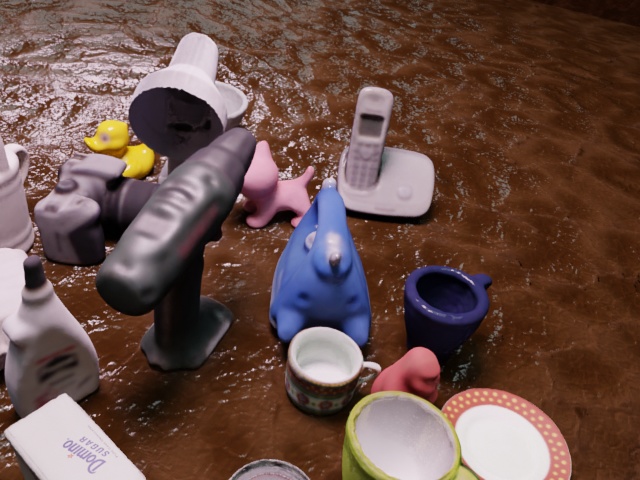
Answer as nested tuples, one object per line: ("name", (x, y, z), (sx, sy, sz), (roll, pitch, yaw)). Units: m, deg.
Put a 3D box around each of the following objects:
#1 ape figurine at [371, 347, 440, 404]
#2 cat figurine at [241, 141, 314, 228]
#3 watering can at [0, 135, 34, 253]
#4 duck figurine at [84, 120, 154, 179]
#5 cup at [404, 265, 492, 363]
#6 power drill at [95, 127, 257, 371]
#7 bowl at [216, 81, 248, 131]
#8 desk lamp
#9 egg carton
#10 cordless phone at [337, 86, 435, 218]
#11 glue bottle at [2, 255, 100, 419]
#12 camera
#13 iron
("ape figurine", (0.090, 0.144, 0.558), (0.078, 0.092, 0.076), (-20, 46, -33))
("cat figurine", (-0.068, -0.079, 0.794), (0.128, 0.118, 0.067), (-2, 38, -15))
("watering can", (-0.392, -0.066, 0.639), (0.101, 0.194, 0.172), (3, 37, -9))
("duck figurine", (-0.297, -0.135, 0.842), (0.105, 0.086, 0.077), (-18, 45, -32))
("cup", (0.141, 0.086, 0.643), (0.118, 0.095, 0.091), (-19, 45, -33))
("power drill", (-0.130, 0.018, 0.576), (0.075, 0.208, 0.230), (18, 37, 11))
("bowl", (-0.207, -0.209, 0.970), (0.167, 0.075, 0.167), (6, 37, -5))
("desk lamp", (-0.182, -0.163, 0.799), (0.118, 0.213, 0.203), (6, 37, -4))
("egg carton", (-0.329, 0.072, 0.575), (0.107, 0.069, 0.150), (-18, 45, -32))
("cordless phone", (0.104, -0.127, 0.841), (0.147, 0.185, 0.094), (5, 37, -6))
("glue bottle", (-0.237, 0.083, 0.496), (0.037, 0.173, 0.078), (33, 43, 28))
("camera", (-0.260, -0.045, 0.719), (0.137, 0.101, 0.143), (10, 37, 0))
("iron", (0.006, 0.002, 0.684), (0.118, 0.141, 0.258), (5, 37, -6))
